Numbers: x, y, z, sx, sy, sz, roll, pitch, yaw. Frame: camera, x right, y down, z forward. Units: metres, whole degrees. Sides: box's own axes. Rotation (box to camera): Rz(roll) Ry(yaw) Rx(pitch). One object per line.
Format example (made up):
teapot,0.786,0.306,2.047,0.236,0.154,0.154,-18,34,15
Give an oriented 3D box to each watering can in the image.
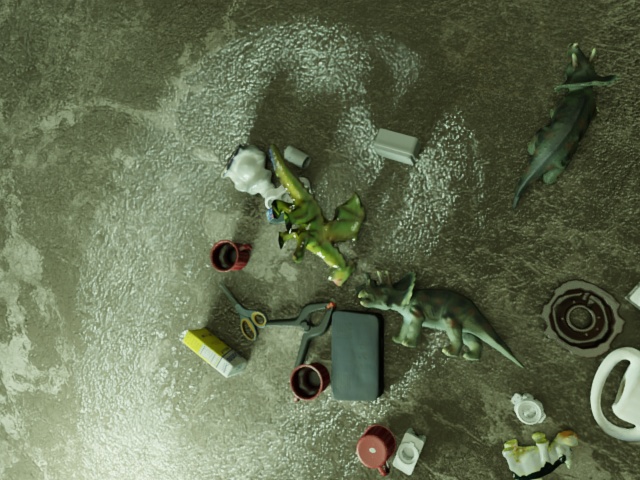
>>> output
watering can,0.730,0.294,1.098,0.225,0.105,0.343,23,107,21

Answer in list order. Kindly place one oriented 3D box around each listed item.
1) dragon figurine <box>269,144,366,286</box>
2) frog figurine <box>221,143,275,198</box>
dragon figurine,0.004,-0.070,1.400,0.243,0.122,0.410,-9,91,-20
frog figurine,-0.199,-0.202,1.527,0.158,0.123,0.138,31,86,-16
